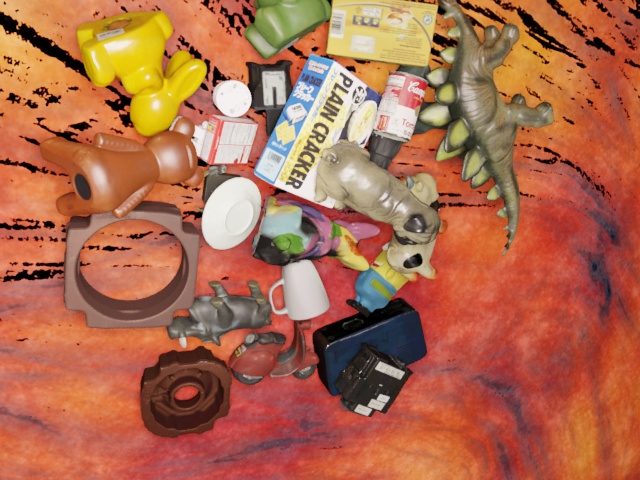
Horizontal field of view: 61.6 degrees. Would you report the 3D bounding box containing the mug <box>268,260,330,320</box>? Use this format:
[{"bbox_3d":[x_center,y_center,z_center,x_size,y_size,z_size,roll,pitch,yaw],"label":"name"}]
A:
[{"bbox_3d":[-0.045,0.088,1.008,0.110,0.081,0.107,-14,102,-9],"label":"mug"}]

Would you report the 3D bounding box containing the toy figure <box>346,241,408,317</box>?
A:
[{"bbox_3d":[0.132,0.073,1.070,0.180,0.082,0.089,-53,130,-3],"label":"toy figure"}]

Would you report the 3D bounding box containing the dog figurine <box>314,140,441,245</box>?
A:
[{"bbox_3d":[0.099,-0.073,0.864,0.172,0.191,0.121,15,104,-57],"label":"dog figurine"}]

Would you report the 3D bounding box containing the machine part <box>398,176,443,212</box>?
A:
[{"bbox_3d":[0.176,-0.077,1.058,0.139,0.039,0.084,16,93,-25],"label":"machine part"}]

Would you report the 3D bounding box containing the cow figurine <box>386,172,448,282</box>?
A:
[{"bbox_3d":[0.168,-0.033,0.979,0.127,0.086,0.195,27,71,-34],"label":"cow figurine"}]

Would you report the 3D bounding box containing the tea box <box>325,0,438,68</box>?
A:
[{"bbox_3d":[0.098,-0.343,0.883,0.170,0.068,0.098,8,107,-4],"label":"tea box"}]

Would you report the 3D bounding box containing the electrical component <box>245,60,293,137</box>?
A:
[{"bbox_3d":[-0.080,-0.235,0.888,0.075,0.048,0.119,-12,113,-18],"label":"electrical component"}]

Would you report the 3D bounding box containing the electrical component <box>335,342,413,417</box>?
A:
[{"bbox_3d":[0.099,0.282,1.061,0.115,0.058,0.134,31,97,-28],"label":"electrical component"}]

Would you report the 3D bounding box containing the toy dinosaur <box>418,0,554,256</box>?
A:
[{"bbox_3d":[0.290,-0.202,0.942,0.199,0.105,0.470,-28,102,-3],"label":"toy dinosaur"}]

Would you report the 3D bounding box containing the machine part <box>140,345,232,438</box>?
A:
[{"bbox_3d":[-0.250,0.283,1.001,0.179,0.056,0.179,-7,112,-19],"label":"machine part"}]

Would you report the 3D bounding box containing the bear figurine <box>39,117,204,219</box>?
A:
[{"bbox_3d":[-0.275,-0.111,0.783,0.196,0.132,0.120,-38,128,-48],"label":"bear figurine"}]

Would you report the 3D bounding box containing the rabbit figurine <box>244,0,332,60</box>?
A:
[{"bbox_3d":[-0.065,-0.387,0.804,0.159,0.121,0.170,-35,103,-4],"label":"rabbit figurine"}]

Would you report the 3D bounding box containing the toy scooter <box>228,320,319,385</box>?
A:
[{"bbox_3d":[-0.078,0.206,1.024,0.184,0.075,0.135,5,120,-25],"label":"toy scooter"}]

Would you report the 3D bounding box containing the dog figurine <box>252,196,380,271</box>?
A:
[{"bbox_3d":[-0.002,-0.003,0.938,0.219,0.192,0.108,12,98,-10],"label":"dog figurine"}]

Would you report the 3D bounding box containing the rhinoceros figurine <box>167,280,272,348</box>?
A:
[{"bbox_3d":[-0.181,0.136,0.972,0.190,0.073,0.112,-7,122,-22],"label":"rhinoceros figurine"}]

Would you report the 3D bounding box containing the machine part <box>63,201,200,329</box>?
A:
[{"bbox_3d":[-0.305,0.038,0.874,0.201,0.087,0.200,3,107,-22],"label":"machine part"}]

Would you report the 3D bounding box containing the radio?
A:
[{"bbox_3d":[0.102,0.217,1.114,0.230,0.073,0.131,-20,114,-17],"label":"radio"}]

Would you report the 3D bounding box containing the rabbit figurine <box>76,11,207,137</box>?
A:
[{"bbox_3d":[-0.256,-0.240,0.795,0.162,0.122,0.173,-27,131,-22],"label":"rabbit figurine"}]

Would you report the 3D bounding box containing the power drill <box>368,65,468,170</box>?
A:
[{"bbox_3d":[0.193,-0.203,1.002,0.207,0.086,0.231,8,103,-17],"label":"power drill"}]

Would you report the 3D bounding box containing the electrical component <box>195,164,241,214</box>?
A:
[{"bbox_3d":[-0.171,-0.082,0.908,0.078,0.045,0.102,11,105,-24],"label":"electrical component"}]
